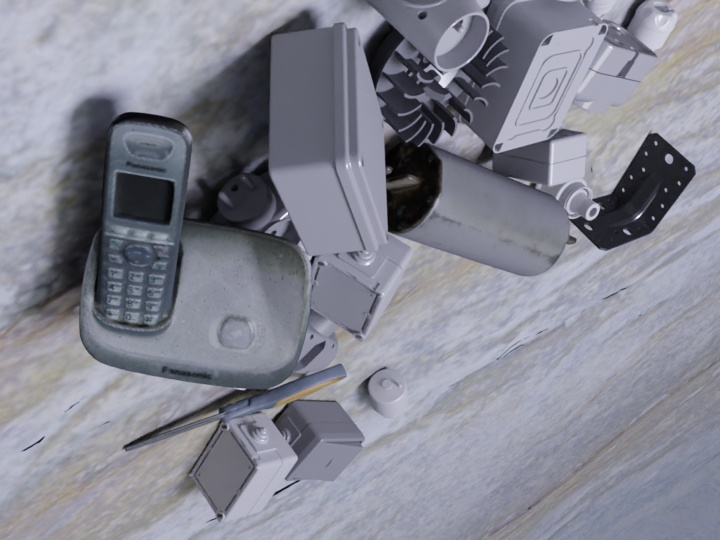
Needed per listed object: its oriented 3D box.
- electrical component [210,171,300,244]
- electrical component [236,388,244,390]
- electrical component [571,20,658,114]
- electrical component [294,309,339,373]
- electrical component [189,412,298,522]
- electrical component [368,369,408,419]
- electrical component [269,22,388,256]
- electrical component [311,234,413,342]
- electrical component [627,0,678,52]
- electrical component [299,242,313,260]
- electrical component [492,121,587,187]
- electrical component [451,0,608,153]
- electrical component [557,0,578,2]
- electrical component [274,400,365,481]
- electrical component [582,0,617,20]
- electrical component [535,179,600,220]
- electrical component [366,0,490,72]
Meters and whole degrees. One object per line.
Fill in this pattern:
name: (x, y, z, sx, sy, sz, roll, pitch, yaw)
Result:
electrical component: (-0.074, -0.041, 0.748, 0.077, 0.044, 0.079, -40, 151, -1)
electrical component: (-0.110, 0.050, 0.821, 0.050, 0.055, 0.089, -46, 151, 10)
electrical component: (0.192, -0.168, 0.883, 0.095, 0.053, 0.059, -3, 134, -49)
electrical component: (-0.042, 0.046, 0.912, 0.079, 0.043, 0.077, -45, 152, 8)
electrical component: (-0.104, 0.179, 1.006, 0.061, 0.061, 0.096, -3, 134, -49)
electrical component: (0.031, 0.135, 1.131, 0.040, 0.040, 0.078, -33, 151, -14)
electrical component: (-0.019, -0.080, 0.685, 0.056, 0.108, 0.108, -6, 152, 9)
electrical component: (0.000, 0.000, 0.852, 0.061, 0.062, 0.096, -55, 173, -31)
electrical component: (0.245, -0.200, 0.924, 0.035, 0.035, 0.061, -20, 148, -34)
electrical component: (-0.049, -0.021, 0.818, 0.035, 0.035, 0.061, 6, 125, -54)
electrical component: (0.151, -0.116, 0.905, 0.047, 0.066, 0.076, -16, 114, -38)
electrical component: (0.126, -0.154, 0.819, 0.078, 0.057, 0.113, -18, 145, -36)
electrical component: (0.150, -0.228, 0.762, 0.040, 0.040, 0.078, -24, 147, -29)
electrical component: (-0.049, 0.171, 1.062, 0.061, 0.061, 0.096, -50, 151, 17)
electrical component: (0.184, -0.221, 0.813, 0.040, 0.040, 0.078, -32, 150, -16)
electrical component: (0.200, -0.068, 1.021, 0.048, 0.062, 0.048, -21, 131, -27)
electrical component: (0.055, -0.174, 0.682, 0.079, 0.077, 0.044, -33, 151, -15)
